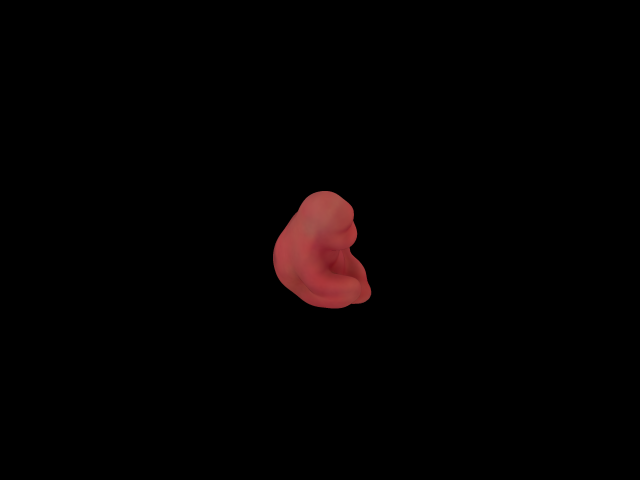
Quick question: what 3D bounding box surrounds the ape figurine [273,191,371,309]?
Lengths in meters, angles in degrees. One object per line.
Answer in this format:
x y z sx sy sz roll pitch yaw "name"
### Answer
0.004 0.001 0.400 0.076 0.092 0.078 11 60 7 "ape figurine"
